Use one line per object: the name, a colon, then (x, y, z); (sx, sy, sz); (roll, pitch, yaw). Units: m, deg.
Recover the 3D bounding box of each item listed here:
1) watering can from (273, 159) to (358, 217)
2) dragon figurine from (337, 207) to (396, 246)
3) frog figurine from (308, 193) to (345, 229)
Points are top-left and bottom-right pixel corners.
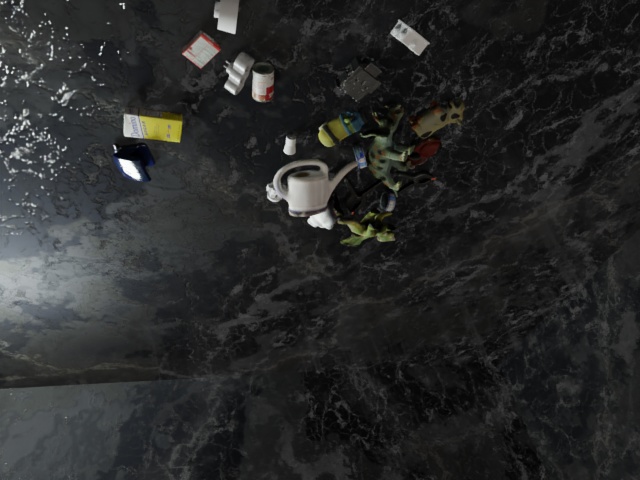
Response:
watering can: (-0.003, -0.202, 1.951); (0.348, 0.106, 0.220); (-7, 117, -14)
dragon figurine: (0.182, -0.030, 2.208); (0.410, 0.124, 0.238); (1, 148, -35)
frog figurine: (0.006, -0.105, 2.087); (0.158, 0.125, 0.136); (-23, 108, 25)
